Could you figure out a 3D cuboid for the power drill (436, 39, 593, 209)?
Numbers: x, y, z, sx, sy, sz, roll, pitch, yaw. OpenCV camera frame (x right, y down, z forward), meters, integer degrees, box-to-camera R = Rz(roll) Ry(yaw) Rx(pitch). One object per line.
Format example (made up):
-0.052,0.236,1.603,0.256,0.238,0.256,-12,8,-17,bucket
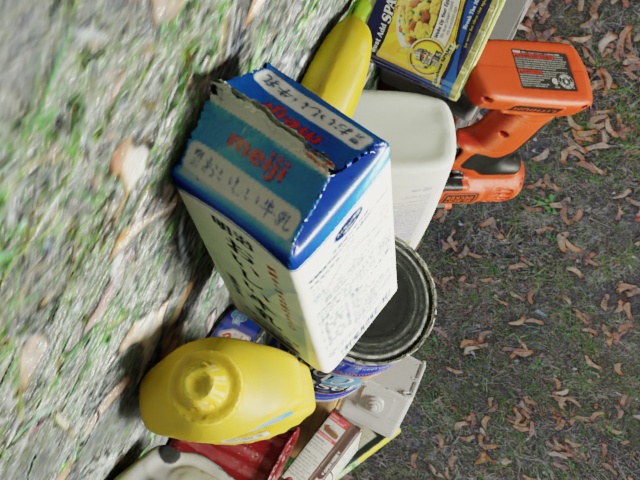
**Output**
0.111,-0.085,0.849,0.188,0.184,0.057,130,-48,-58,power drill

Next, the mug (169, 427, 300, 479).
-0.071,0.170,0.839,0.093,0.081,0.117,-64,173,4,mug

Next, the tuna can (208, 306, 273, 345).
-0.067,0.092,0.782,0.086,0.034,0.086,-62,173,-15,tuna can

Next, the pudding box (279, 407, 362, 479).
0.001,0.220,1.053,0.090,0.039,0.113,-51,169,-16,pudding box

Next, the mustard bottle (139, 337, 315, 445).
-0.057,0.092,0.638,0.191,0.096,0.058,71,10,-79,mustard bottle

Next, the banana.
-0.007,-0.056,0.670,0.198,0.037,0.069,-65,171,14,banana

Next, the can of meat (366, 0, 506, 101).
0.076,-0.156,0.727,0.102,0.084,0.057,-67,172,25,can of meat

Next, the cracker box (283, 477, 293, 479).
-0.083,0.292,0.952,0.164,0.072,0.214,-28,165,-12,cracker box

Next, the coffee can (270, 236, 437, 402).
0.017,0.061,0.816,0.102,0.103,0.140,-60,-176,-24,coffee can

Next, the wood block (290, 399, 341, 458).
-0.015,0.139,1.105,0.090,0.090,0.206,-60,172,-35,wood block

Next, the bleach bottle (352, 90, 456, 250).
0.034,-0.022,0.827,0.251,0.102,0.068,103,-13,-65,bleach bottle

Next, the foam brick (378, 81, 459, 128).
0.097,-0.137,0.971,0.051,0.078,0.053,-63,174,-16,foam brick
